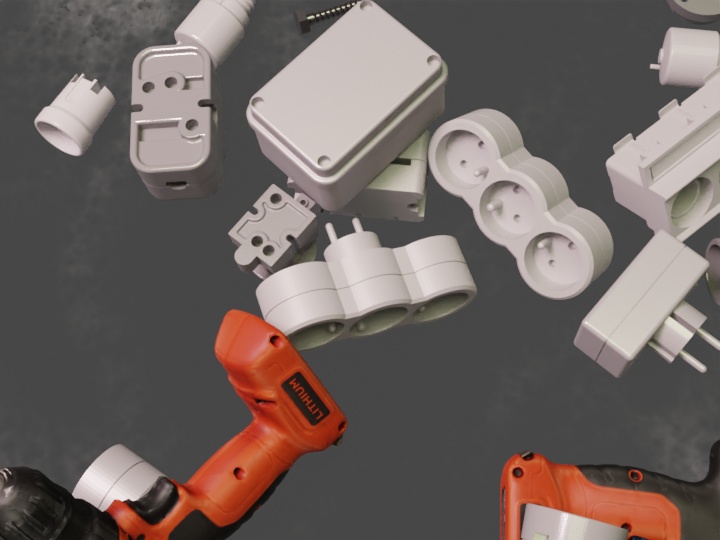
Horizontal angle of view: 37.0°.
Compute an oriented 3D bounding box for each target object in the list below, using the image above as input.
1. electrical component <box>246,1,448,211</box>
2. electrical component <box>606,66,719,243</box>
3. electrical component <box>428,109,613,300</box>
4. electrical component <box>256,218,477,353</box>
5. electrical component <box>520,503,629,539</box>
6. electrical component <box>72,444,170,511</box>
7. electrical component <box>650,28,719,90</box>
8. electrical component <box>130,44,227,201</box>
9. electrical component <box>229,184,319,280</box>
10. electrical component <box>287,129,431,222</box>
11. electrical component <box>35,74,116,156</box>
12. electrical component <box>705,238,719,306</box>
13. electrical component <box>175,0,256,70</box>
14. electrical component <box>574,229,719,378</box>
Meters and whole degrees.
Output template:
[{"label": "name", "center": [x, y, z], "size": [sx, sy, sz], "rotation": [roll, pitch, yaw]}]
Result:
[{"label": "electrical component", "center": [-0.007, -0.104, 0.680], "size": [0.113, 0.057, 0.078], "rotation": [-44, 72, -12]}, {"label": "electrical component", "center": [0.227, -0.080, 0.704], "size": [0.121, 0.078, 0.063], "rotation": [-37, 43, -9]}, {"label": "electrical component", "center": [0.113, -0.049, 0.708], "size": [0.138, 0.052, 0.074], "rotation": [49, 36, 8]}, {"label": "electrical component", "center": [0.000, 0.000, 0.685], "size": [0.138, 0.052, 0.073], "rotation": [-12, 67, -20]}, {"label": "electrical component", "center": [0.111, 0.155, 0.573], "size": [0.055, 0.055, 0.047], "rotation": [14, 79, 9]}, {"label": "electrical component", "center": [-0.185, 0.164, 0.651], "size": [0.074, 0.052, 0.138], "rotation": [32, 75, 14]}, {"label": "electrical component", "center": [0.243, -0.144, 0.743], "size": [0.078, 0.040, 0.040], "rotation": [7, 70, 6]}, {"label": "electrical component", "center": [-0.124, -0.099, 0.740], "size": [0.054, 0.059, 0.095], "rotation": [-4, 70, 3]}, {"label": "electrical component", "center": [-0.054, -0.019, 0.708], "size": [0.048, 0.055, 0.066], "rotation": [37, 76, 15]}, {"label": "electrical component", "center": [0.001, -0.071, 0.726], "size": [0.089, 0.050, 0.055], "rotation": [5, 70, 6]}, {"label": "electrical component", "center": [-0.200, -0.110, 0.761], "size": [0.040, 0.040, 0.046], "rotation": [25, 68, 12]}, {"label": "electrical component", "center": [0.261, -0.001, 0.689], "size": [0.065, 0.044, 0.044], "rotation": [-5, 69, -3]}, {"label": "electrical component", "center": [-0.100, -0.181, 0.779], "size": [0.040, 0.040, 0.078], "rotation": [31, 74, 14]}, {"label": "electrical component", "center": [0.192, 0.033, 0.677], "size": [0.076, 0.047, 0.083], "rotation": [39, 77, 16]}]
